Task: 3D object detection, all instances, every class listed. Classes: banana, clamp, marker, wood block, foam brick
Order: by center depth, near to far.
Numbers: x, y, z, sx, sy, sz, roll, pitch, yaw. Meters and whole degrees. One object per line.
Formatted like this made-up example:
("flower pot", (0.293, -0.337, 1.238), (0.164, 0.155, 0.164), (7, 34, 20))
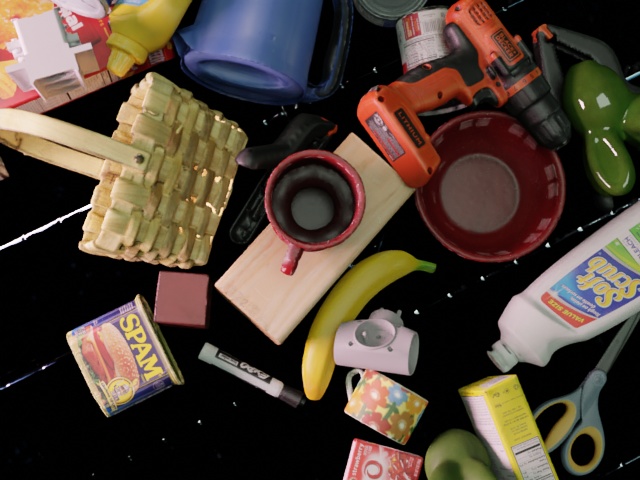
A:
("clamp", (-0.038, -0.084, 1.087), (0.039, 0.120, 0.171), (30, 58, 12))
("foam brick", (-0.138, 0.062, 1.087), (0.051, 0.078, 0.053), (5, 83, -2))
("wood block", (-0.007, 0.002, 1.097), (0.090, 0.091, 0.206), (42, 82, 1))
("marker", (-0.069, 0.142, 1.111), (0.121, 0.020, 0.020), (28, 82, 0))
("banana", (0.037, 0.076, 1.118), (0.069, 0.037, 0.197), (43, 82, 2))
("clamp", (0.300, -0.145, 1.162), (0.210, 0.036, 0.164), (41, 82, -2))

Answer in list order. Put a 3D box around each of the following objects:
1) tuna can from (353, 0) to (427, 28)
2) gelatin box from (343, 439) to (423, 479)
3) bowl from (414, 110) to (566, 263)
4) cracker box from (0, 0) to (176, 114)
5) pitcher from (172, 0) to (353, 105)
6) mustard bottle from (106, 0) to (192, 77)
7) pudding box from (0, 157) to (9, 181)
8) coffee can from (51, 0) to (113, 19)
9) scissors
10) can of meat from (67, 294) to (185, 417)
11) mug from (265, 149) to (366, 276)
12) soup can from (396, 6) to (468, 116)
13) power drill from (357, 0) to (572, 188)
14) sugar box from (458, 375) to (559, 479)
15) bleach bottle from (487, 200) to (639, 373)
("tuna can", (0.077, -0.276, 1.164), (0.086, 0.034, 0.086), (0, 83, -4))
("gelatin box", (0.060, 0.258, 1.101), (0.073, 0.030, 0.089), (16, 82, -2))
("bowl", (0.175, -0.053, 1.133), (0.162, 0.055, 0.162), (0, 83, -4))
("cracker box", (-0.281, -0.231, 1.115), (0.213, 0.072, 0.164), (-25, 86, -7))
("pitcher", (-0.043, -0.268, 1.116), (0.145, 0.149, 0.243), (10, 79, 19))
("mustard bottle", (-0.156, -0.246, 1.043), (0.058, 0.096, 0.191), (34, 80, -38))
("pudding box", (-0.390, -0.099, 1.109), (0.090, 0.039, 0.113), (-25, 84, -5))
("coffee can", (-0.223, -0.304, 1.042), (0.103, 0.103, 0.140), (26, 79, -1))
("scissors", (0.302, 0.168, 1.136), (0.201, 0.016, 0.096), (-40, 89, -7))
("can of meat", (-0.198, 0.119, 1.088), (0.084, 0.057, 0.102), (-26, 85, -4))
("mug", (-0.011, -0.021, 1.011), (0.093, 0.081, 0.117), (19, 82, -2))
("soup can", (0.121, -0.190, 1.139), (0.068, 0.068, 0.102), (-8, 83, -5))
("power drill", (0.145, -0.132, 1.071), (0.187, 0.057, 0.184), (-37, 89, -22))
("sugar box", (0.202, 0.226, 1.083), (0.048, 0.093, 0.176), (-23, 86, -11))
("bleach bottle", (0.287, 0.059, 1.126), (0.250, 0.068, 0.102), (-37, 87, -5))
